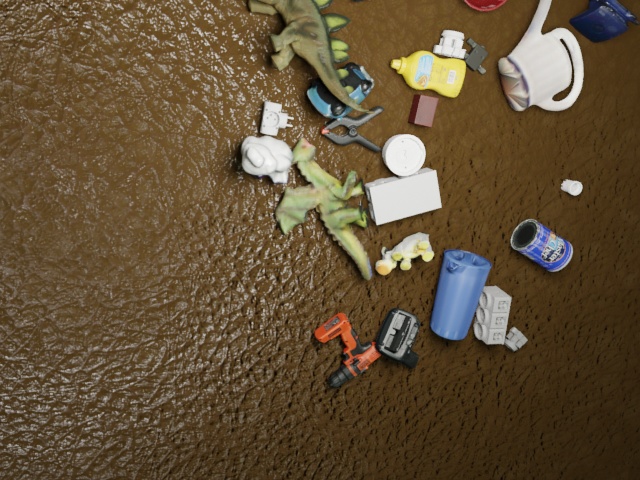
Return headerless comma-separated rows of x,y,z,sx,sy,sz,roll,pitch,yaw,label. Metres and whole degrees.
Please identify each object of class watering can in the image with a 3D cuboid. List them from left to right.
0.566,-0.486,1.347,0.224,0.105,0.343,-29,110,-2,watering can

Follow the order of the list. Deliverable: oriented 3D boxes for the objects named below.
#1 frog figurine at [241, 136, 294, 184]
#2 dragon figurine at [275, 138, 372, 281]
-0.137,-0.207,1.248,0.139,0.157,0.123,38,86,21,frog figurine
0.004,-0.069,1.369,0.242,0.124,0.405,-5,105,8,dragon figurine
